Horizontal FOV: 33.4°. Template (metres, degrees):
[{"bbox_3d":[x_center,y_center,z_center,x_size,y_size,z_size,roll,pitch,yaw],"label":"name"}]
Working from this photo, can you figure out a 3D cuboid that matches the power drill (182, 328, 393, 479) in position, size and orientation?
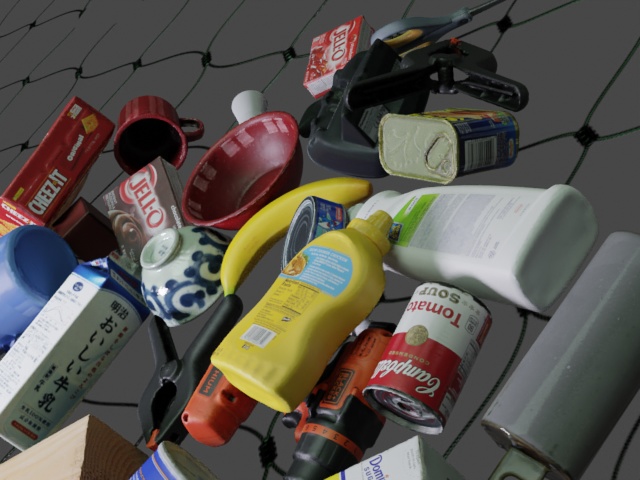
[{"bbox_3d":[-0.031,0.152,0.905,0.188,0.057,0.184,4,52,44],"label":"power drill"}]

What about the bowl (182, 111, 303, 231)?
[{"bbox_3d":[-0.074,-0.065,1.174,0.162,0.055,0.162,-27,38,23],"label":"bowl"}]

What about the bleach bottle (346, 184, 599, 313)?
[{"bbox_3d":[0.111,-0.009,0.922,0.102,0.068,0.251,-54,33,-15],"label":"bleach bottle"}]

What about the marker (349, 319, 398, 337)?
[{"bbox_3d":[0.025,0.077,0.957,0.121,0.020,0.020,6,58,48],"label":"marker"}]

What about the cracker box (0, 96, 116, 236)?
[{"bbox_3d":[-0.350,-0.073,1.387,0.164,0.072,0.214,-60,12,-22],"label":"cracker box"}]

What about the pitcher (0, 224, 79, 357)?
[{"bbox_3d":[-0.395,0.087,1.269,0.243,0.149,0.145,-29,26,31],"label":"pitcher"}]

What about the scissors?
[{"bbox_3d":[0.136,-0.237,1.125,0.202,0.096,0.016,-28,73,25],"label":"scissors"}]

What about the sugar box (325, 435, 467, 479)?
[{"bbox_3d":[0.022,0.210,0.755,0.176,0.093,0.048,-29,38,22],"label":"sugar box"}]

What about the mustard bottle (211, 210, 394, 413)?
[{"bbox_3d":[-0.001,0.049,0.890,0.096,0.058,0.191,16,61,51],"label":"mustard bottle"}]

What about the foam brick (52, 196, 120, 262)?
[{"bbox_3d":[-0.278,-0.005,1.303,0.051,0.078,0.053,-45,33,2],"label":"foam brick"}]

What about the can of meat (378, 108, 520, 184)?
[{"bbox_3d":[0.118,-0.089,0.969,0.083,0.057,0.102,-13,17,-35],"label":"can of meat"}]

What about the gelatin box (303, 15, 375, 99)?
[{"bbox_3d":[0.022,-0.217,1.258,0.073,0.030,0.089,-19,42,32],"label":"gelatin box"}]

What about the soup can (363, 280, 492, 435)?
[{"bbox_3d":[0.086,0.092,0.836,0.069,0.068,0.102,2,54,47],"label":"soup can"}]

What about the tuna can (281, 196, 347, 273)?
[{"bbox_3d":[-0.007,0.001,1.022,0.086,0.033,0.086,-163,90,-73],"label":"tuna can"}]

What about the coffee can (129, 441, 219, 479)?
[{"bbox_3d":[-0.138,0.250,0.869,0.140,0.102,0.103,-47,34,-4],"label":"coffee can"}]

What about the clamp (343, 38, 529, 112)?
[{"bbox_3d":[0.129,-0.158,1.021,0.165,0.036,0.209,5,23,19],"label":"clamp"}]

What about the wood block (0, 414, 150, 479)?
[{"bbox_3d":[-0.266,0.260,1.001,0.206,0.090,0.090,-31,36,20],"label":"wood block"}]

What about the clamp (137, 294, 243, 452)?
[{"bbox_3d":[-0.130,0.128,1.046,0.120,0.039,0.171,-29,43,31],"label":"clamp"}]

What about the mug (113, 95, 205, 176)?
[{"bbox_3d":[-0.207,-0.137,1.370,0.117,0.093,0.081,-12,31,-4],"label":"mug"}]

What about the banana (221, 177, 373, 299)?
[{"bbox_3d":[-0.035,-0.010,1.096,0.198,0.037,0.070,-41,71,9],"label":"banana"}]

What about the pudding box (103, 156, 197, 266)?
[{"bbox_3d":[-0.197,-0.028,1.247,0.090,0.039,0.113,-34,60,16],"label":"pudding box"}]
